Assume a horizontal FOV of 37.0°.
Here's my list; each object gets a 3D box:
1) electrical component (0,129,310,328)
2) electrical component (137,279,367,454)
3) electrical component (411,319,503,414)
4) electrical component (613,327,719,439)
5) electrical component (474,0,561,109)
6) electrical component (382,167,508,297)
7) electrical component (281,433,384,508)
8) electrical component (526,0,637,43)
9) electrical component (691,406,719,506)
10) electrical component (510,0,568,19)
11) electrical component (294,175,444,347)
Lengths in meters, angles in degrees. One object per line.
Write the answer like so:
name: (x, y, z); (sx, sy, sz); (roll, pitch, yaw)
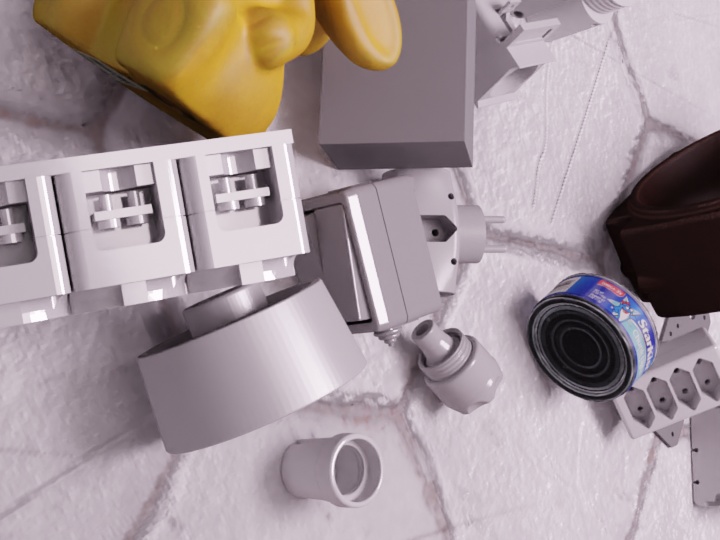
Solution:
electrical component: (-0.107, -0.015, 0.470); (0.150, 0.089, 0.061); (-10, 91, -20)
electrical component: (-0.058, 0.040, 0.532); (0.108, 0.108, 0.060); (-26, 95, -42)
electrical component: (0.057, 0.057, 0.675); (0.062, 0.043, 0.043); (47, 55, -25)
electrical component: (0.230, 0.078, 0.815); (0.047, 0.083, 0.075); (63, 11, -16)
electrical component: (0.089, -0.149, 0.720); (0.042, 0.081, 0.063); (-18, 73, -43)
electrical component: (0.054, -0.022, 0.671); (0.079, 0.043, 0.077); (0, 83, -11)
electrical component: (-0.016, 0.111, 0.596); (0.040, 0.046, 0.040); (8, 78, -42)
electrical component: (0.166, -0.199, 0.789); (0.043, 0.081, 0.043); (8, 78, -42)
electrical component: (0.311, 0.149, 0.887); (0.056, 0.050, 0.089); (10, 77, -41)
electrical component: (0.109, -0.236, 0.745); (0.113, 0.078, 0.057); (34, 59, -34)
electrical component: (0.000, 0.000, 0.617); (0.061, 0.062, 0.096); (-17, 95, -40)
